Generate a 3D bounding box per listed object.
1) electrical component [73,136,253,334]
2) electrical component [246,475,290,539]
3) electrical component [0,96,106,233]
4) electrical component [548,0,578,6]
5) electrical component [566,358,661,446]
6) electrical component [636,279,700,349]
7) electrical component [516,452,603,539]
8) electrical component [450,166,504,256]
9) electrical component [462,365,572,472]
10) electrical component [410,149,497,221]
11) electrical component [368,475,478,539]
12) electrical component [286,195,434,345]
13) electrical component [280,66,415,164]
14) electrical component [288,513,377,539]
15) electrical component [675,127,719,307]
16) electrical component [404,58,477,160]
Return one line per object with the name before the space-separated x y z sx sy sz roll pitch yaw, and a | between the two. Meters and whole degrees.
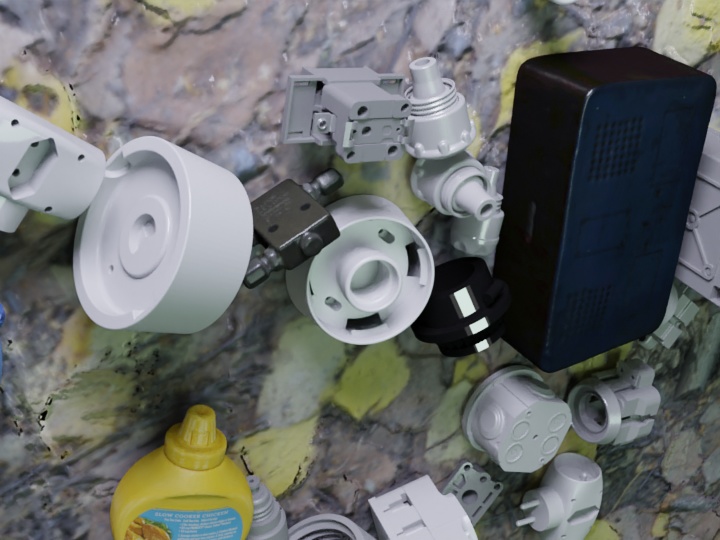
electrical component | -0.106 -0.015 0.606 0.060 0.108 0.108 15 108 -45
electrical component | -0.074 0.183 0.787 0.040 0.040 0.078 -21 126 -22
electrical component | -0.189 -0.047 0.571 0.077 0.043 0.079 29 99 -41
electrical component | 0.121 -0.194 0.686 0.040 0.046 0.040 -16 125 -25
electrical component | 0.217 0.118 0.930 0.057 0.058 0.078 -9 122 -32
electrical component | 0.251 0.032 0.909 0.066 0.048 0.055 -54 139 5
electrical component | 0.173 0.211 0.966 0.079 0.043 0.077 -8 121 -30
electrical component | 0.086 -0.043 0.762 0.035 0.035 0.061 -1 114 -33
electrical component | 0.128 0.123 0.878 0.080 0.051 0.080 -16 125 -25
electrical component | 0.067 -0.055 0.722 0.048 0.062 0.048 -19 132 -23
electrical component | 0.064 0.252 0.881 0.062 0.089 0.150 -22 129 -11
electrical component | 0.000 0.000 0.727 0.099 0.064 0.099 -7 112 -18
electrical component | -0.004 -0.094 0.652 0.081 0.064 0.042 -8 122 -30
electrical component | -0.030 0.235 0.806 0.108 0.108 0.060 -42 125 -6
electrical component | 0.279 -0.042 0.841 0.056 0.109 0.108 -7 121 -27
electrical component | 0.047 -0.105 0.693 0.048 0.048 0.062 -27 122 -17
